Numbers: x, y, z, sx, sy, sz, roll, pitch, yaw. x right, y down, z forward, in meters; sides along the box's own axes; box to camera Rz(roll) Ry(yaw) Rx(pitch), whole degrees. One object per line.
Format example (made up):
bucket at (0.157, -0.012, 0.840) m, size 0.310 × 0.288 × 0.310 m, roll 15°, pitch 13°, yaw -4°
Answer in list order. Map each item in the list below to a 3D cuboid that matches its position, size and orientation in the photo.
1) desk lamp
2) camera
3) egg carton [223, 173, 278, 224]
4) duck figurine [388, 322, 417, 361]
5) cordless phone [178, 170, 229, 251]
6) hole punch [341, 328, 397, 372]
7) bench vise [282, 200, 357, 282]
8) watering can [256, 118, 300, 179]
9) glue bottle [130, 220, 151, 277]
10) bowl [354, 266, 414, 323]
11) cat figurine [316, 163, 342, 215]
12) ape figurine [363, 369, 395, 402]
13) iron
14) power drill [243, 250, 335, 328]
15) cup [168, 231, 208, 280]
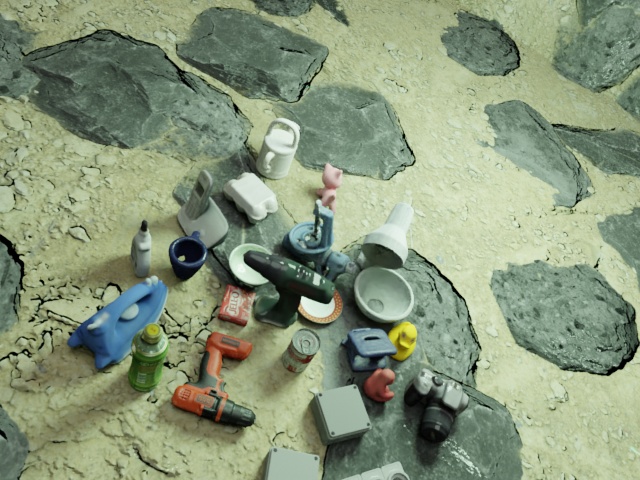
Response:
desk lamp at (0.178, 0.008, 1.552) m, size 0.118 × 0.213 × 0.203 m, roll 28°, pitch 49°, yaw 0°
camera at (0.276, 0.396, 1.364) m, size 0.143 × 0.100 × 0.137 m, roll 29°, pitch 49°, yaw 2°
egg carton at (-0.192, -0.118, 1.595) m, size 0.150 × 0.069 × 0.107 m, roll 43°, pitch 51°, yaw 13°
duck figurine at (0.219, 0.247, 1.467) m, size 0.077 × 0.086 × 0.105 m, roll 26°, pitch 49°, yaw -1°
cordless phone at (-0.285, -0.075, 1.446) m, size 0.094 × 0.185 × 0.147 m, roll -26°, pitch 67°, yaw -35°
hole punch at (0.121, 0.261, 1.413) m, size 0.109 × 0.091 × 0.101 m, roll -1°, pitch 55°, yaw -23°
bench vise at (0.017, -0.003, 1.491) m, size 0.207 × 0.219 × 0.121 m, roll 23°, pitch 49°, yaw -4°
watering can at (-0.117, -0.282, 1.670) m, size 0.101 × 0.194 × 0.173 m, roll 13°, pitch 50°, yaw -12°
glue bottle at (-0.414, 0.011, 1.335) m, size 0.037 × 0.173 × 0.078 m, roll -8°, pitch 57°, yaw -27°
bowl at (0.159, 0.157, 1.520) m, size 0.168 × 0.074 × 0.167 m, roll 11°, pitch 51°, yaw -14°
cat figurine at (0.033, -0.157, 1.685) m, size 0.067 × 0.117 × 0.127 m, roll 11°, pitch 51°, yaw -14°
ape figurine at (0.149, 0.339, 1.363) m, size 0.076 × 0.092 × 0.077 m, roll 9°, pitch 51°, yaw -15°
iron at (-0.417, 0.149, 1.248) m, size 0.118 × 0.141 × 0.259 m, roll 35°, pitch 49°, yaw 7°
power drill at (-0.090, 0.120, 1.359) m, size 0.230 × 0.208 × 0.075 m, roll 16°, pitch 50°, yaw -10°
cup at (-0.323, 0.042, 1.400) m, size 0.092 × 0.095 × 0.118 m, roll 18°, pitch 49°, yaw -8°
